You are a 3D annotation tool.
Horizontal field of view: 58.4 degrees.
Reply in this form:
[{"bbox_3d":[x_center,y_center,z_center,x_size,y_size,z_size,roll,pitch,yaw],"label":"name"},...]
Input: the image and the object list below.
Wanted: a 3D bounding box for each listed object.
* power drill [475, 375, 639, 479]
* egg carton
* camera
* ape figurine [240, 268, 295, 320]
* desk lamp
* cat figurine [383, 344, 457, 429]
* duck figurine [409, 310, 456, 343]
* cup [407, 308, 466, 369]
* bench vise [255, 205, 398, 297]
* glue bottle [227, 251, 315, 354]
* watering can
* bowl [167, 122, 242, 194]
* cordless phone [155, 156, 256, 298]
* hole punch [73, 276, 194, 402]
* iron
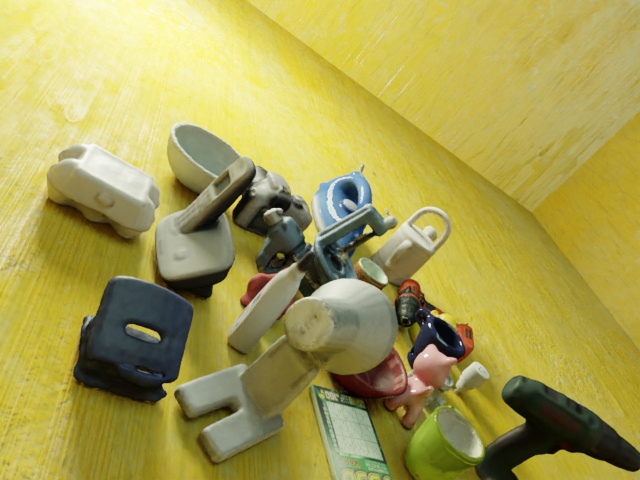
[{"bbox_3d":[0.364,0.338,0.935,0.229,0.208,0.076,42,23,1],"label":"power drill"},{"bbox_3d":[-0.297,-0.069,0.797,0.151,0.069,0.107,30,26,-24],"label":"egg carton"},{"bbox_3d":[-0.094,-0.082,1.094,0.144,0.100,0.136,21,30,-38],"label":"camera"},{"bbox_3d":[-0.065,0.076,0.875,0.076,0.092,0.077,7,40,-52],"label":"ape figurine"},{"bbox_3d":[-0.024,0.139,0.676,0.117,0.213,0.204,50,25,19],"label":"desk lamp"},{"bbox_3d":[0.174,0.230,0.943,0.067,0.117,0.128,43,23,3],"label":"cat figurine"},{"bbox_3d":[0.239,0.190,1.152,0.078,0.086,0.104,17,33,-44],"label":"duck figurine"},{"bbox_3d":[0.200,0.195,1.073,0.117,0.095,0.092,52,26,23],"label":"cup"},{"bbox_3d":[0.009,0.010,0.943,0.208,0.219,0.121,32,25,-22],"label":"bench vise"},{"bbox_3d":[-0.061,0.076,0.779,0.037,0.173,0.078,36,24,-12],"label":"glue bottle"},{"bbox_3d":[0.217,0.003,1.305,0.101,0.194,0.173,39,23,-6],"label":"watering can"},{"bbox_3d":[-0.210,-0.130,1.030,0.168,0.074,0.167,34,25,-17],"label":"bowl"},{"bbox_3d":[-0.149,-0.024,0.802,0.094,0.185,0.147,23,29,-36],"label":"cordless phone"},{"bbox_3d":[-0.196,0.107,0.620,0.109,0.091,0.101,27,27,-31],"label":"hole punch"},{"bbox_3d":[0.070,-0.065,1.264,0.119,0.141,0.258,30,26,-25],"label":"iron"}]
